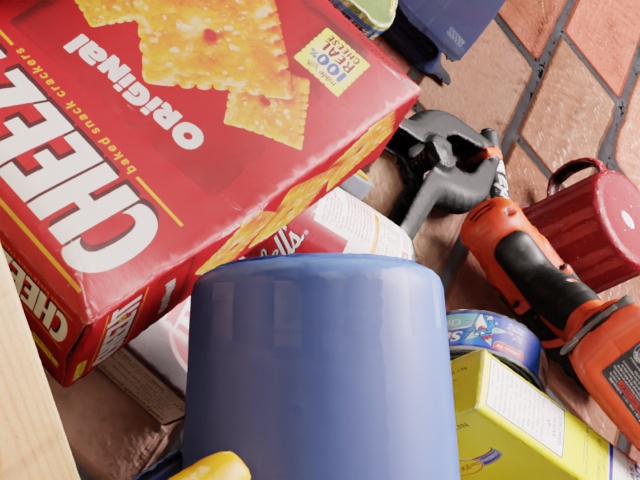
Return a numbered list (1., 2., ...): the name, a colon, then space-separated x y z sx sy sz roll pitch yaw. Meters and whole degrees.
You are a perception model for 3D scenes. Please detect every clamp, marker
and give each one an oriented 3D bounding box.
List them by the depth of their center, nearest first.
1. clamp: 0.066 -0.062 0.736 0.171 0.039 0.120 -20 87 -54
2. marker: 0.133 -0.032 0.799 0.020 0.020 0.121 19 55 -37

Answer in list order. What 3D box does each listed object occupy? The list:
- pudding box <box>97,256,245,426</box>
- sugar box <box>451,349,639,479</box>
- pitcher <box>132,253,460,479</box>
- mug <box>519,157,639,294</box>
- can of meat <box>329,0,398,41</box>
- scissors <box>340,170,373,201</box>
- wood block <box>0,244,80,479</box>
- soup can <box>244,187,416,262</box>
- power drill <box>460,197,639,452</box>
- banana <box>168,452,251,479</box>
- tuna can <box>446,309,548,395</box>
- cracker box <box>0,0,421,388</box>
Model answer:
1. pudding box: -0.087 0.022 0.529 0.113 0.039 0.090 44 45 -16
2. sugar box: 0.118 0.136 0.629 0.176 0.094 0.048 37 46 -23
3. pitcher: -0.010 0.132 0.437 0.149 0.145 0.243 9 76 -45
4. mug: 0.200 -0.011 0.806 0.093 0.082 0.117 27 50 -32
5. can of meat: 0.005 -0.158 0.695 0.057 0.084 0.102 33 47 -28
6. scissors: -0.049 -0.094 0.630 0.201 0.016 0.096 40 7 -9
7. wood block: -0.159 0.036 0.354 0.090 0.090 0.206 -34 116 -51
8. soup can: -0.004 0.001 0.605 0.102 0.069 0.068 31 48 -30
9. power drill: 0.176 0.068 0.691 0.184 0.057 0.188 48 2 -22
10. banana: -0.087 0.160 0.367 0.037 0.198 0.069 28 5 26
11. tuna can: 0.093 0.081 0.641 0.086 0.086 0.033 40 43 -22
12. cracker box: -0.082 -0.063 0.492 0.164 0.072 0.213 46 54 9
